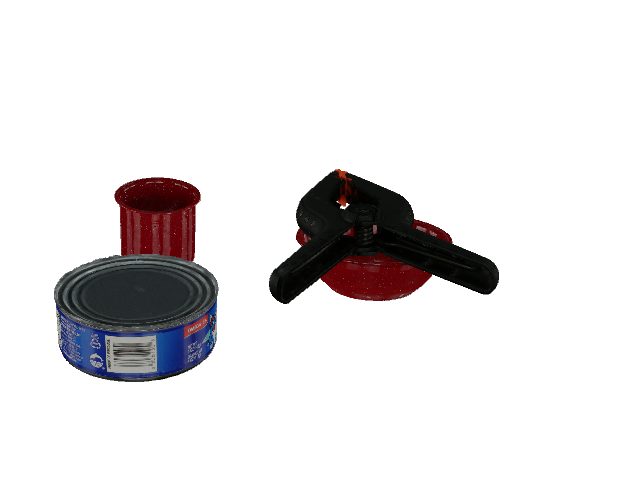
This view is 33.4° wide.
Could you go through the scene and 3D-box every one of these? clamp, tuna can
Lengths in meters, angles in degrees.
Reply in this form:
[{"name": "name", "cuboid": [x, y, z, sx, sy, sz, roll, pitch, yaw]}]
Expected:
[{"name": "clamp", "cuboid": [0.043, -0.006, 0.830, 0.164, 0.036, 0.210, 1, 24, -3]}, {"name": "tuna can", "cuboid": [-0.097, 0.040, 0.569, 0.086, 0.034, 0.086, 2, 24, -1]}]

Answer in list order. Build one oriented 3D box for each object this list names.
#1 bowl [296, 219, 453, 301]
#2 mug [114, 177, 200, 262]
[{"name": "bowl", "cuboid": [0.055, 0.021, 1.105, 0.162, 0.055, 0.162, 1, 18, -1]}, {"name": "mug", "cuboid": [-0.186, -0.019, 1.182, 0.093, 0.081, 0.117, -15, 33, -33]}]
